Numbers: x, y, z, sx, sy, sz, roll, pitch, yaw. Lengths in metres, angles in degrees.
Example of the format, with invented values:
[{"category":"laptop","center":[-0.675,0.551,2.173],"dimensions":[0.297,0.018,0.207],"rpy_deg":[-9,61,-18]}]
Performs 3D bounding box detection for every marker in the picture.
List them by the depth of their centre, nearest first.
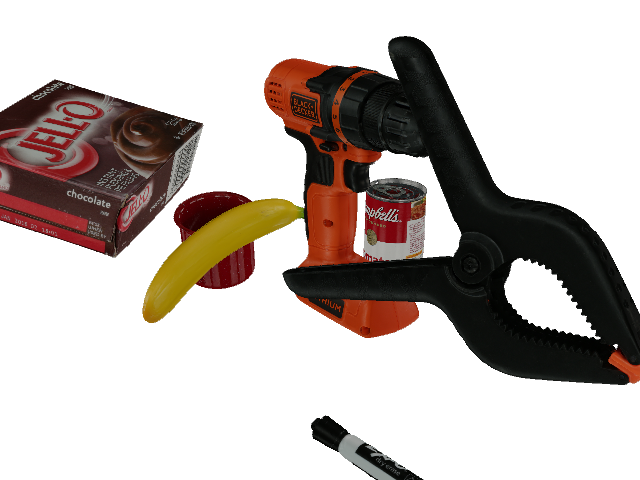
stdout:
[{"category":"marker","center":[0.041,0.155,0.727],"dimensions":[0.121,0.020,0.020],"rpy_deg":[29,16,31]}]

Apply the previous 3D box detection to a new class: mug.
[{"category":"mug","center":[-0.124,0.008,1.216],"dimensions":[0.093,0.081,0.117],"rpy_deg":[15,38,24]}]

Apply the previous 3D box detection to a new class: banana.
[{"category":"banana","center":[-0.098,0.012,1.024],"dimensions":[0.198,0.069,0.037],"rpy_deg":[-31,40,2]}]

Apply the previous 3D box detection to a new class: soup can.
[{"category":"soup can","center":[0.082,-0.011,1.195],"dimensions":[0.068,0.102,0.068],"rpy_deg":[1,24,-1]}]

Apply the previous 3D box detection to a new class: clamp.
[{"category":"clamp","center":[0.085,-0.001,0.561],"dimensions":[0.210,0.165,0.036],"rpy_deg":[29,25,25]}]

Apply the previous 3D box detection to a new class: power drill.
[{"category":"power drill","center":[0.029,-0.030,0.757],"dimensions":[0.057,0.188,0.185],"rpy_deg":[-16,25,-29]}]

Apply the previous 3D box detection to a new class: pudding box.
[{"category":"pudding box","center":[-0.121,-0.040,0.542],"dimensions":[0.090,0.039,0.113],"rpy_deg":[18,25,6]}]
